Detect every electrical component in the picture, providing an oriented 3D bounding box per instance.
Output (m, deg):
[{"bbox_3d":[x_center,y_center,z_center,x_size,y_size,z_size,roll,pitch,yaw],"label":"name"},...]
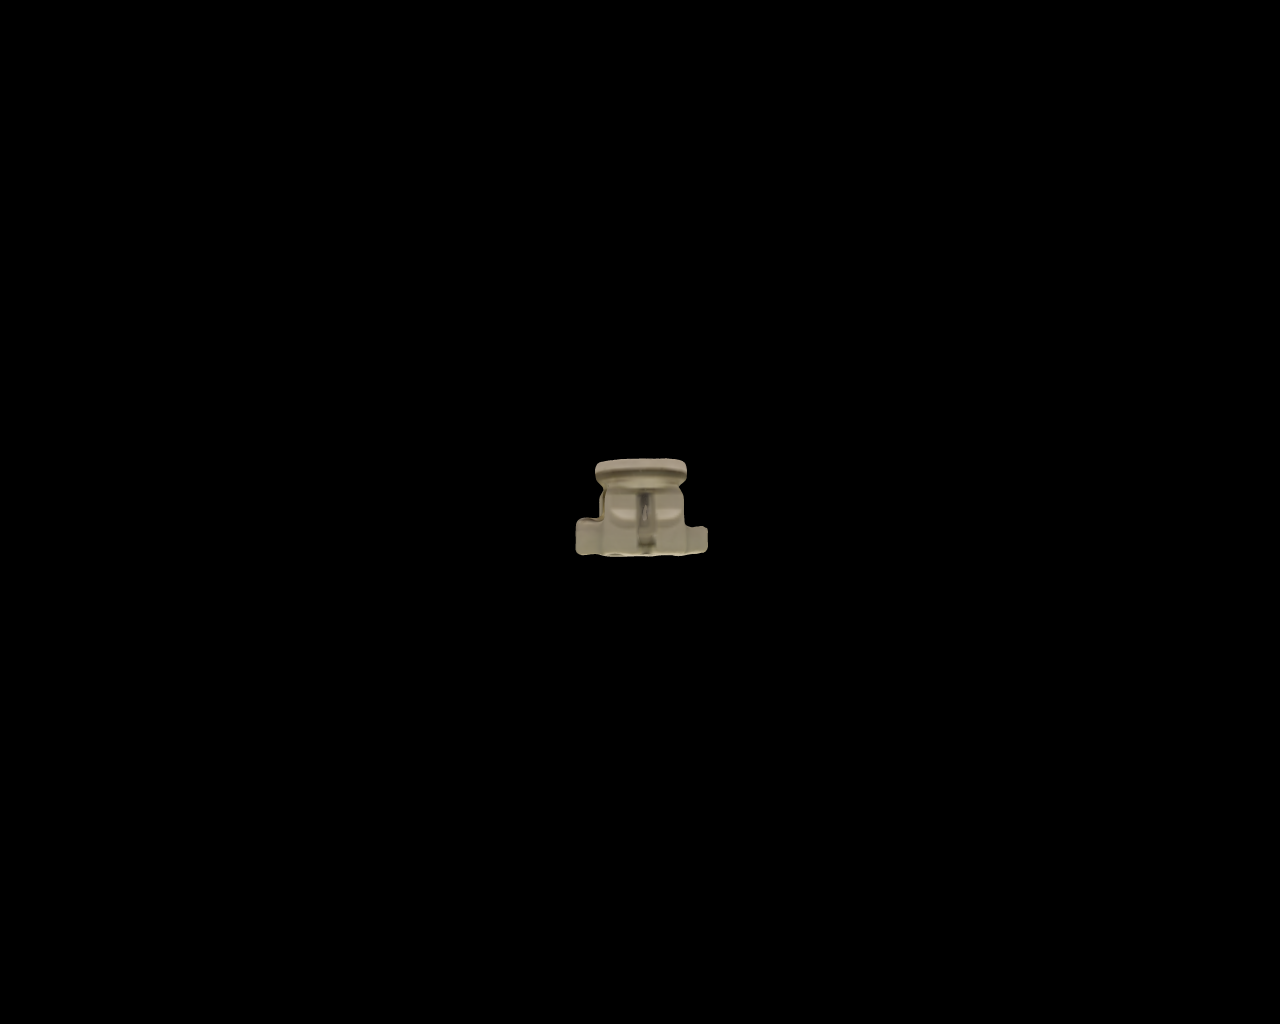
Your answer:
[{"bbox_3d":[0.001,-0.003,0.650,0.078,0.057,0.058,0,-4,-7],"label":"electrical component"}]
